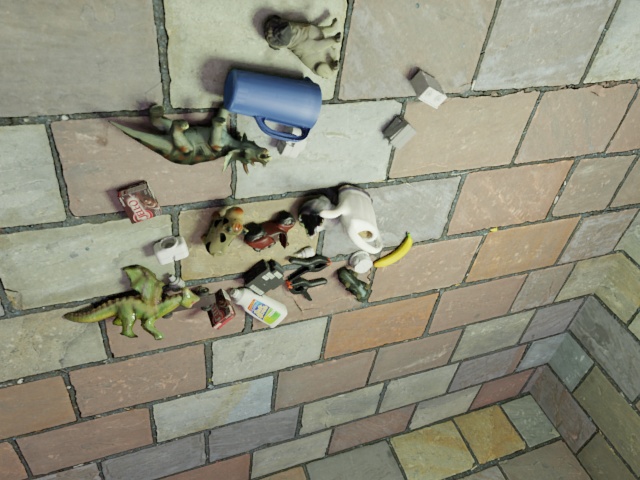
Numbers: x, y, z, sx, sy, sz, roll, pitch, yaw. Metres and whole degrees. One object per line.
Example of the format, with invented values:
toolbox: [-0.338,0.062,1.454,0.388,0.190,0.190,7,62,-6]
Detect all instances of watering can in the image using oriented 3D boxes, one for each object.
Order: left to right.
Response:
watering can: [0.101,-0.087,1.676,0.103,0.230,0.343,-28,140,26]

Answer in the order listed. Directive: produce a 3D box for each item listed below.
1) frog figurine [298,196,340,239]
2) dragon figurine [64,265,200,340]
frog figurine: [0.005,-0.087,1.734,0.162,0.123,0.134,-35,143,-50]
dragon figurine: [-0.602,0.189,1.668,0.410,0.124,0.240,11,104,-13]
